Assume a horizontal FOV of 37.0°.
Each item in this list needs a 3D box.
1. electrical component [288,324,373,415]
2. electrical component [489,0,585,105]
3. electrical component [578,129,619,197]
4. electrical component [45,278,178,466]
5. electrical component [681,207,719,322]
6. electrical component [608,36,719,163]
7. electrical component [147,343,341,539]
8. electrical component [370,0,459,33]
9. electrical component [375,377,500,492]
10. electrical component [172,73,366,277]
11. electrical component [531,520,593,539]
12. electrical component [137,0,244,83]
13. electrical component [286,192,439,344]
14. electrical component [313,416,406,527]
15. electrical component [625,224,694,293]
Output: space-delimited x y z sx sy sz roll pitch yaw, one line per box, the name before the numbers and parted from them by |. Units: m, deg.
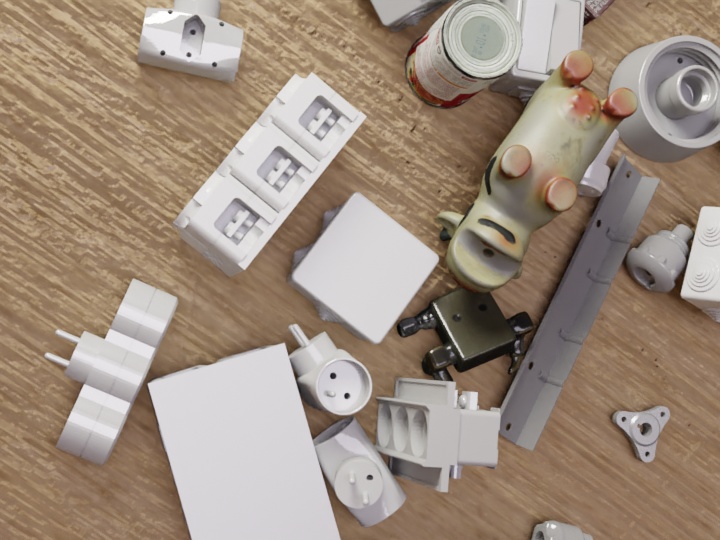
electrical component | -0.031 0.075 0.838 0.043 0.077 0.079 -36 94 -13
electrical component | 0.151 -0.186 0.910 0.062 0.061 0.096 7 84 -13
electrical component | 0.194 -0.095 0.923 0.045 0.045 0.055 17 82 -12
electrical component | -0.199 0.070 0.810 0.074 0.052 0.138 25 81 -10
electrical component | 0.325 -0.002 0.930 0.100 0.048 0.099 24 79 -43
electrical component | 0.280 -0.152 0.940 0.108 0.060 0.108 1 86 -14
electrical component | -0.088 0.160 0.826 0.105 0.060 0.186 -16 90 -15
electrical component | 0.041 -0.253 0.876 0.100 0.048 0.099 -27 93 16
electrical component | 0.059 0.125 0.834 0.063 0.121 0.078 6 84 -16
electrical component | -0.073 -0.074 0.832 0.062 0.089 0.150 39 78 -8
electrical component | 0.176 0.234 0.895 0.062 0.043 0.043 16 82 -13
electrical component | -0.131 -0.194 0.850 0.077 0.043 0.079 11 83 -13
electrical component | 0.000 0.000 0.866 0.100 0.048 0.099 38 78 -8
electrical component | -0.001 0.161 0.835 0.043 0.079 0.077 -33 95 2
electrical component | 0.266 -0.014 0.936 0.062 0.048 0.048 -44 97 -20
